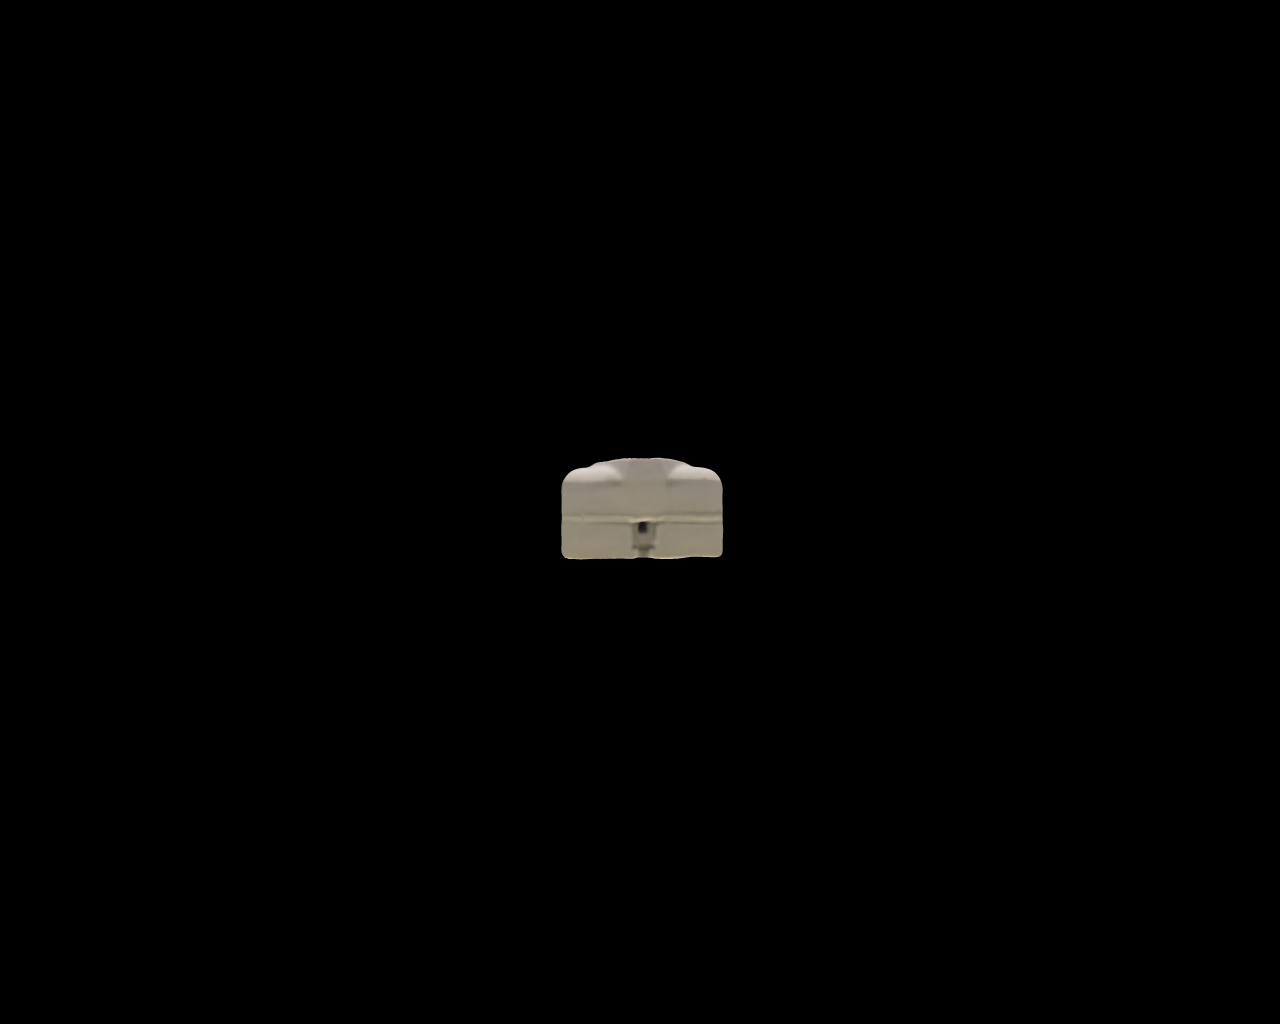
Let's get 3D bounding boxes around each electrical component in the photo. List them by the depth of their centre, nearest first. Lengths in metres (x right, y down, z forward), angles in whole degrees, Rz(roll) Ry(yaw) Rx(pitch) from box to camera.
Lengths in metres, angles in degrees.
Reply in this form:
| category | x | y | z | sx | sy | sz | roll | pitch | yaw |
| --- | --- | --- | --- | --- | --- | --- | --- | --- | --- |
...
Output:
| category | x | y | z | sx | sy | sz | roll | pitch | yaw |
| --- | --- | --- | --- | --- | --- | --- | --- | --- | --- |
| electrical component | 0.001 | -0.003 | 0.650 | 0.095 | 0.059 | 0.053 | 0 | 0 | -4 |
